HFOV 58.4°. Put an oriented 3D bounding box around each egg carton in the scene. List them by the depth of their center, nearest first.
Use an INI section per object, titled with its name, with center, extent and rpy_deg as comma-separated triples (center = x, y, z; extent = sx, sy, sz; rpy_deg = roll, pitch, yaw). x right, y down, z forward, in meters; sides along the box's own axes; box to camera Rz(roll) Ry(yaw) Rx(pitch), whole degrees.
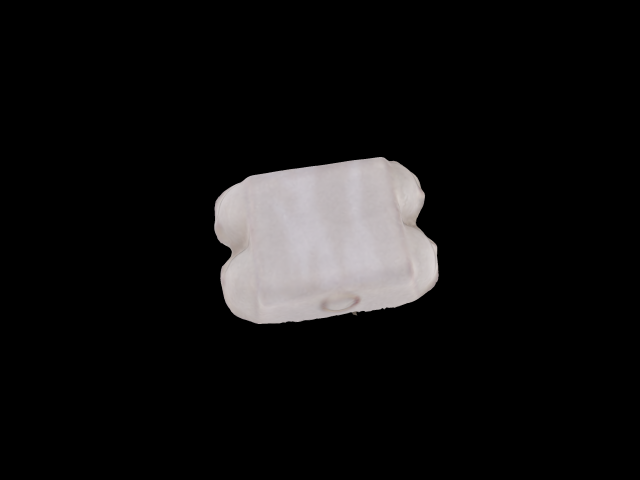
[egg carton]
center = 0.004, 0.001, 0.400
extent = 0.150, 0.069, 0.107
rpy_deg = -10, 70, -3
